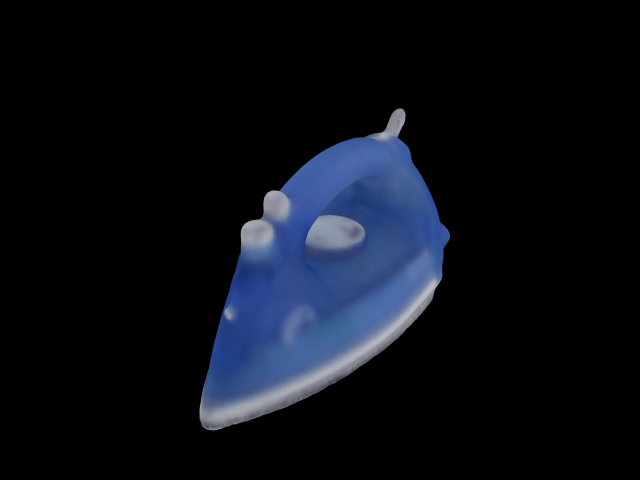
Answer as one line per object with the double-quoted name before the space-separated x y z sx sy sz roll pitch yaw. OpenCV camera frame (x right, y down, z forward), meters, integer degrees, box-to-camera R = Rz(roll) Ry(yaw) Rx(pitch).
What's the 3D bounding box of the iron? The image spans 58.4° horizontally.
"iron" 0.004 0.001 0.400 0.118 0.141 0.259 16 31 28
